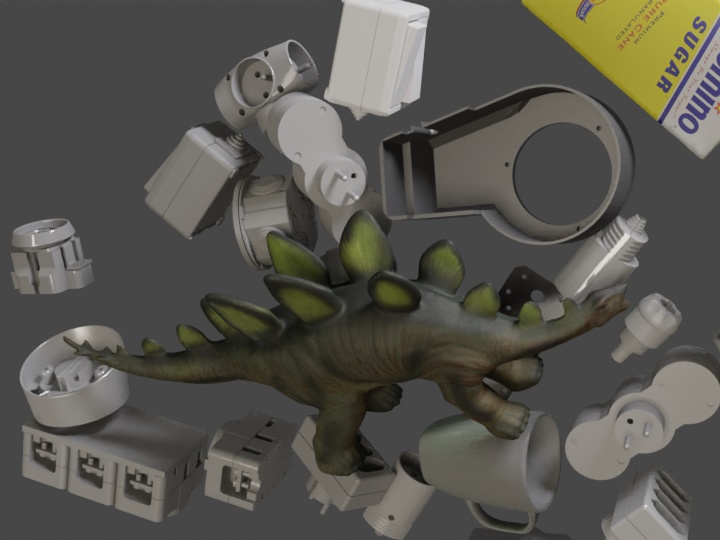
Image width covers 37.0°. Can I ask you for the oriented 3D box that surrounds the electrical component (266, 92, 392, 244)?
[{"bbox_3d":[-0.019,-0.073,0.849,0.052,0.074,0.138,-34,116,-6],"label":"electrical component"}]

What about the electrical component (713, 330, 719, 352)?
[{"bbox_3d":[0.297,0.072,0.817,0.045,0.045,0.055,-12,102,23],"label":"electrical component"}]

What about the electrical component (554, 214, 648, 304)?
[{"bbox_3d":[0.192,-0.010,0.831,0.043,0.043,0.081,38,115,6],"label":"electrical component"}]

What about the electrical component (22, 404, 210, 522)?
[{"bbox_3d":[-0.232,0.177,1.020,0.150,0.089,0.061,15,111,16],"label":"electrical component"}]

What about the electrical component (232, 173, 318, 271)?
[{"bbox_3d":[-0.071,-0.042,0.899,0.051,0.080,0.080,-8,104,17],"label":"electrical component"}]

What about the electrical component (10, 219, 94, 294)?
[{"bbox_3d":[-0.291,-0.013,1.001,0.078,0.058,0.057,-1,109,21],"label":"electrical component"}]

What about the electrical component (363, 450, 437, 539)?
[{"bbox_3d":[0.035,0.205,0.956,0.043,0.043,0.081,33,115,8],"label":"electrical component"}]

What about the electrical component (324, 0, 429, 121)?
[{"bbox_3d":[0.016,-0.161,0.838,0.061,0.062,0.096,18,112,15],"label":"electrical component"}]

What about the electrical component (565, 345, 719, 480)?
[{"bbox_3d":[0.221,0.119,0.844,0.138,0.074,0.052,-40,90,26],"label":"electrical component"}]

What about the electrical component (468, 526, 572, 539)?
[{"bbox_3d":[0.141,0.305,0.938,0.089,0.062,0.150,-1,106,21],"label":"electrical component"}]

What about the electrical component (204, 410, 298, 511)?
[{"bbox_3d":[-0.101,0.169,0.969,0.056,0.089,0.050,15,111,16],"label":"electrical component"}]

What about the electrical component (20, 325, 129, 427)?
[{"bbox_3d":[-0.266,0.101,1.008,0.099,0.099,0.064,0,113,20],"label":"electrical component"}]

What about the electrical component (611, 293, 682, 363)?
[{"bbox_3d":[0.221,0.049,0.844,0.035,0.035,0.061,40,118,4],"label":"electrical component"}]

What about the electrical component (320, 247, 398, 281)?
[{"bbox_3d":[0.000,0.000,0.905,0.062,0.043,0.043,-7,104,21],"label":"electrical component"}]

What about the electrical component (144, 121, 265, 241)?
[{"bbox_3d":[-0.132,-0.085,0.917,0.061,0.062,0.096,40,115,5],"label":"electrical component"}]

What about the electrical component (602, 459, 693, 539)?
[{"bbox_3d":[0.221,0.206,0.865,0.047,0.083,0.076,47,116,2],"label":"electrical component"}]

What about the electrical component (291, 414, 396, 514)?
[{"bbox_3d":[-0.023,0.181,0.949,0.083,0.047,0.075,46,120,36],"label":"electrical component"}]

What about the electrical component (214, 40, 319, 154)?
[{"bbox_3d":[-0.070,-0.135,0.883,0.077,0.044,0.079,-26,81,25],"label":"electrical component"}]
